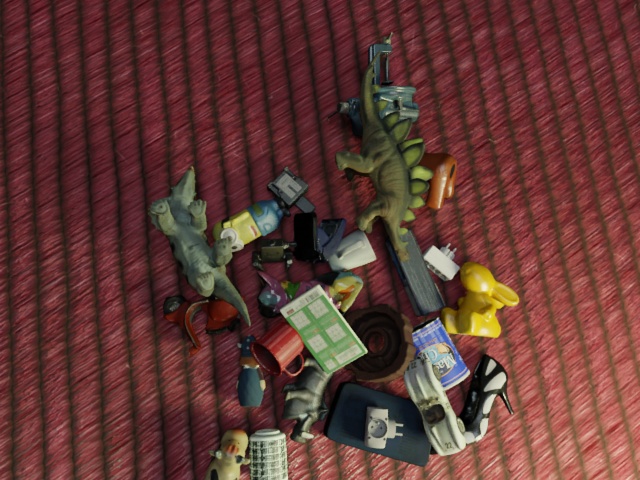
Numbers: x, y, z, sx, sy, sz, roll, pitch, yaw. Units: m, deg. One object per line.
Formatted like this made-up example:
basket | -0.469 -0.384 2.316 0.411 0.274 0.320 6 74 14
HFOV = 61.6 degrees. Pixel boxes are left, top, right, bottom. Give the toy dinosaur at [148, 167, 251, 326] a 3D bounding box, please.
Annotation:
toy dinosaur | -0.263 0.029 1.158 0.131 0.192 0.405 -22 75 -16

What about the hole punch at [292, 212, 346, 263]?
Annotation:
hole punch | -0.003 -0.004 1.231 0.092 0.142 0.115 3 90 -30

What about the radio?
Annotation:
radio | 0.134 0.402 1.187 0.230 0.073 0.131 17 76 -3

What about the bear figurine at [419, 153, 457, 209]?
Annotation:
bear figurine | 0.224 -0.169 1.300 0.196 0.120 0.131 15 121 23

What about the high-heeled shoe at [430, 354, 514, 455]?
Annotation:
high-heeled shoe | 0.326 0.367 1.209 0.249 0.086 0.145 -24 78 -14

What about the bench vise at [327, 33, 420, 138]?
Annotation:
bench vise | 0.140 -0.371 1.308 0.224 0.129 0.240 -2 96 -13

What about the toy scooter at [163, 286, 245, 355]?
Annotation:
toy scooter | -0.252 0.180 1.195 0.184 0.075 0.135 -10 80 -4

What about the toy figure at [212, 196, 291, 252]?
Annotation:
toy figure | -0.160 -0.037 1.242 0.180 0.089 0.082 -32 104 -11

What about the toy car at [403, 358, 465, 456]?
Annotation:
toy car | 0.239 0.348 1.130 0.073 0.056 0.202 -31 74 29

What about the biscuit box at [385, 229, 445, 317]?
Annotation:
biscuit box | 0.221 0.076 1.265 0.063 0.059 0.202 -21 82 -7

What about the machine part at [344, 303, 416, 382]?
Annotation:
machine part | 0.126 0.227 1.181 0.179 0.056 0.179 -14 64 29

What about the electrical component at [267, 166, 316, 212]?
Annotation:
electrical component | -0.063 -0.110 1.284 0.075 0.047 0.119 -43 84 -10

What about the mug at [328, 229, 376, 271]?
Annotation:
mug | 0.067 0.032 1.242 0.107 0.109 0.081 -28 86 4

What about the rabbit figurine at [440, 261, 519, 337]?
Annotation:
rabbit figurine | 0.370 0.136 1.237 0.162 0.122 0.173 3 78 -10

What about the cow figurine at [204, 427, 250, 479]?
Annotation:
cow figurine | -0.203 0.486 1.112 0.085 0.127 0.195 19 80 -4

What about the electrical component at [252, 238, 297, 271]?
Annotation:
electrical component | -0.107 0.036 1.243 0.102 0.078 0.045 1 55 -11

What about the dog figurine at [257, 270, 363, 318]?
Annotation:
dog figurine | -0.035 0.115 1.213 0.219 0.108 0.191 31 80 4

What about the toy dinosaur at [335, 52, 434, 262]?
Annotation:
toy dinosaur | 0.142 -0.179 1.214 0.199 0.105 0.471 -17 90 14

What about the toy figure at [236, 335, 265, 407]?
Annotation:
toy figure | -0.154 0.289 1.191 0.064 0.058 0.154 3 73 -11

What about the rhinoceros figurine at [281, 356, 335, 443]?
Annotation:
rhinoceros figurine | -0.027 0.347 1.187 0.112 0.073 0.190 25 75 -11
